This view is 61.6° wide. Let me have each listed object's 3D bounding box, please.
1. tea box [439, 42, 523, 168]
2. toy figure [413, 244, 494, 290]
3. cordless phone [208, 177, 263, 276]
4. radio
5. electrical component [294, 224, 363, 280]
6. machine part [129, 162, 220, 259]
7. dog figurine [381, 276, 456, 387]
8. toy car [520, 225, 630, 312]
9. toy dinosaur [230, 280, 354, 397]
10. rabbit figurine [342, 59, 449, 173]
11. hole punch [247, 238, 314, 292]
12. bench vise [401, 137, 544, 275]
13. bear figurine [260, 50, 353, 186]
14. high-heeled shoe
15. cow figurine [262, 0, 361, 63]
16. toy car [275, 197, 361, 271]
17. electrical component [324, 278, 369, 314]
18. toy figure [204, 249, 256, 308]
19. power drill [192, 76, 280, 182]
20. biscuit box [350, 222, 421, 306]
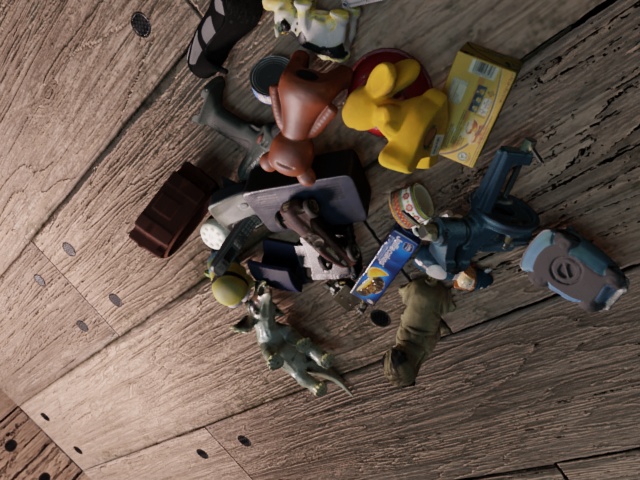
[{"bbox_3d":[0.241,-0.214,0.862,0.098,0.068,0.169,27,130,11],"label":"tea box"},{"bbox_3d":[0.258,0.059,1.040,0.155,0.058,0.064,25,167,10],"label":"toy figure"},{"bbox_3d":[-0.195,-0.024,1.124,0.089,0.184,0.146,23,165,23],"label":"cordless phone"},{"bbox_3d":[-0.020,-0.089,1.043,0.230,0.073,0.131,-6,139,25],"label":"radio"},{"bbox_3d":[0.015,0.027,1.145,0.134,0.058,0.114,-4,116,29],"label":"electrical component"},{"bbox_3d":[-0.303,-0.059,1.145,0.087,0.201,0.201,36,175,-6],"label":"machine part"},{"bbox_3d":[0.190,0.177,1.063,0.121,0.190,0.172,6,121,24],"label":"dog figurine"},{"bbox_3d":[0.432,0.039,0.900,0.162,0.103,0.109,33,129,19],"label":"toy car"},{"bbox_3d":[-0.073,0.261,1.296,0.192,0.131,0.404,35,166,49],"label":"toy dinosaur"},{"bbox_3d":[0.107,-0.199,0.846,0.173,0.122,0.162,29,128,33],"label":"rabbit figurine"},{"bbox_3d":[-0.094,0.071,1.214,0.142,0.092,0.115,8,127,20],"label":"hole punch"},{"bbox_3d":[0.274,-0.059,0.881,0.224,0.129,0.240,7,125,-14],"label":"bench vise"},{"bbox_3d":[-0.028,-0.203,0.930,0.120,0.132,0.195,20,133,9],"label":"bear figurine"},{"bbox_3d":[-0.182,-0.412,0.980,0.145,0.086,0.248,39,118,41],"label":"high-heeled shoe"},{"bbox_3d":[-0.020,-0.363,0.911,0.167,0.068,0.098,22,134,16],"label":"cow figurine"},{"bbox_3d":[-0.002,-0.003,1.038,0.089,0.053,0.202,-21,127,32],"label":"toy car"},{"bbox_3d":[0.062,0.122,1.188,0.102,0.045,0.078,44,128,-3],"label":"electrical component"},{"bbox_3d":[-0.215,0.079,1.221,0.089,0.180,0.082,15,120,-35],"label":"toy figure"},{"bbox_3d":[-0.137,-0.230,1.055,0.207,0.086,0.232,34,133,-5],"label":"power drill"},{"bbox_3d":[0.136,0.045,1.089,0.059,0.063,0.202,33,130,4],"label":"biscuit box"}]
